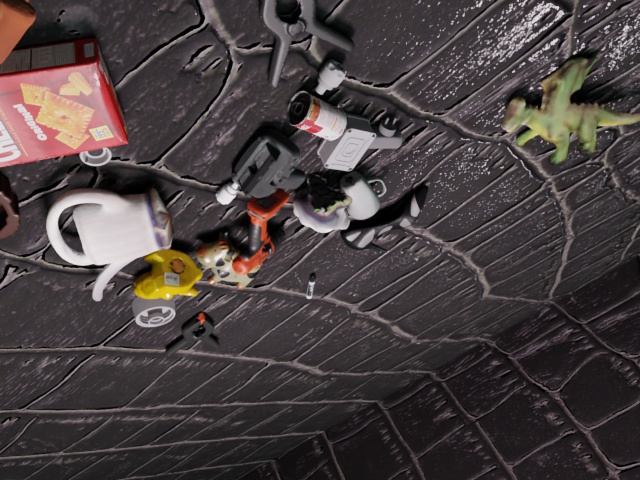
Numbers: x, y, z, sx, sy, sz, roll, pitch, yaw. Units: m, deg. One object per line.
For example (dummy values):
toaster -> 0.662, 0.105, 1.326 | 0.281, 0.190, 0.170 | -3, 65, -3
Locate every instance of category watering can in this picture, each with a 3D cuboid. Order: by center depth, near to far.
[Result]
watering can -> -0.411, 0.006, 1.053 | 0.225, 0.106, 0.339 | -13, 146, -15

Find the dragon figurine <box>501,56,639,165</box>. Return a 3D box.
dragon figurine -> 0.604, -0.319, 1.217 | 0.411, 0.125, 0.237 | -21, 139, -6

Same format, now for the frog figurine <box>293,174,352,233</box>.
frog figurine -> 0.004, -0.061, 1.205 | 0.137, 0.125, 0.156 | 15, 152, 3
